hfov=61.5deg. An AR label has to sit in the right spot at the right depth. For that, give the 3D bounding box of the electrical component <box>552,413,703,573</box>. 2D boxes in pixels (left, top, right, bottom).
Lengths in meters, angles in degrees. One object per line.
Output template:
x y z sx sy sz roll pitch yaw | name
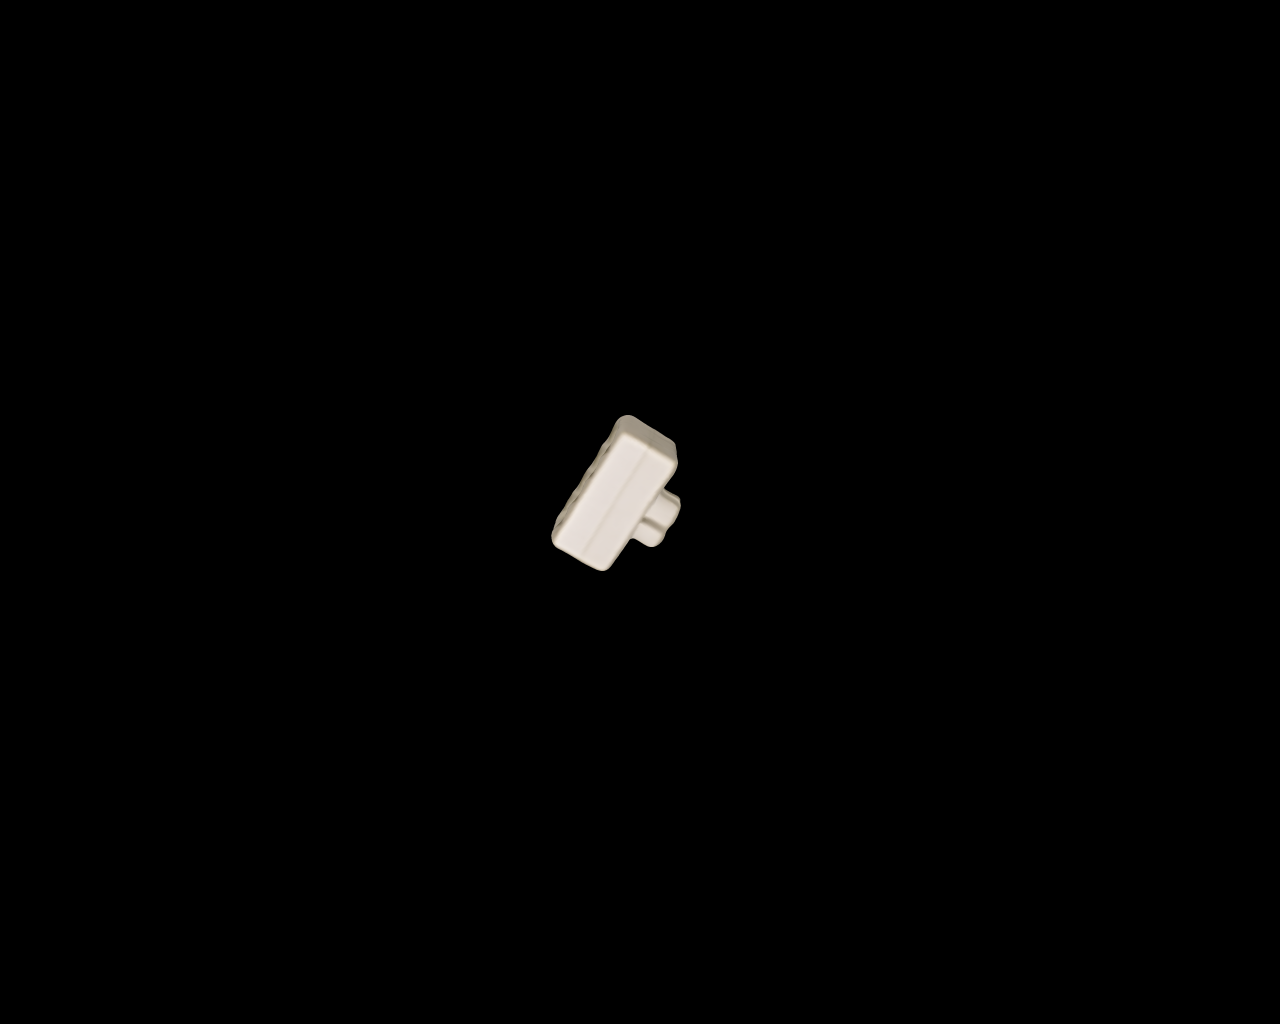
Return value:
0.001 -0.003 0.650 0.076 0.083 0.047 30 16 -9 | electrical component
